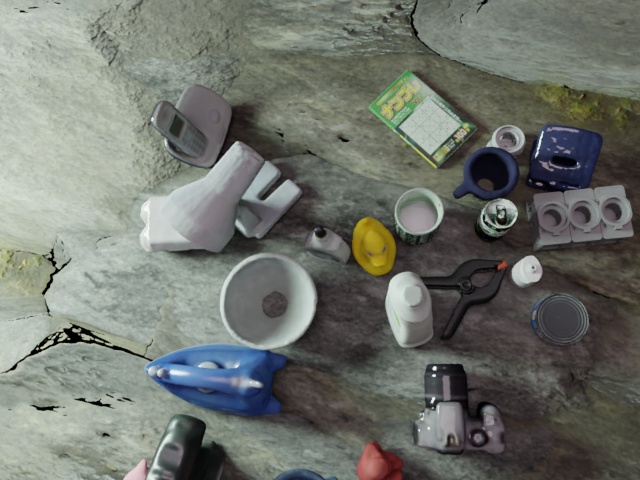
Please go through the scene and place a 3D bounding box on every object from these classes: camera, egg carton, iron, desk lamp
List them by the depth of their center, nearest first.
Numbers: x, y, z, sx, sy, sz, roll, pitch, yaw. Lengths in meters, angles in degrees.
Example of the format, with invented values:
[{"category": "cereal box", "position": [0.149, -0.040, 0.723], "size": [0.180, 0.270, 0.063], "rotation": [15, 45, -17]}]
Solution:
[{"category": "camera", "position": [0.220, 0.267, 0.915], "size": [0.143, 0.101, 0.137], "rotation": [-1, 77, 6]}, {"category": "iron", "position": [-0.192, 0.227, 0.946], "size": [0.258, 0.141, 0.119], "rotation": [4, 78, 7]}, {"category": "desk lamp", "position": [-0.147, -0.071, 0.971], "size": [0.118, 0.213, 0.203], "rotation": [41, 85, 13]}, {"category": "egg carton", "position": [-0.254, -0.031, 1.047], "size": [0.150, 0.069, 0.107], "rotation": [-5, 77, 5]}]

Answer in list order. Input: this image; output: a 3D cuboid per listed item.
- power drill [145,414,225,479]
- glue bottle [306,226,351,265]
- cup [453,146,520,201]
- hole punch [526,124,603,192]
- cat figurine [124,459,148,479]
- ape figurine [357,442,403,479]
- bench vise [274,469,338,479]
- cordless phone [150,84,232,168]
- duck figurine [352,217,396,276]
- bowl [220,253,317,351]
[{"category": "power drill", "position": [-0.218, 0.384, 0.879], "size": [0.075, 0.208, 0.230], "rotation": [12, 79, 9]}, {"category": "glue bottle", "position": [0.009, 0.003, 0.959], "size": [0.078, 0.173, 0.037], "rotation": [17, 80, 10]}, {"category": "cup", "position": [0.279, -0.097, 0.993], "size": [0.118, 0.095, 0.091], "rotation": [-32, 76, -2]}, {"category": "hole punch", "position": [0.421, -0.137, 0.989], "size": [0.108, 0.091, 0.101], "rotation": [12, 79, 9]}, {"category": "cat figurine", "position": [-0.297, 0.418, 0.926], "size": [0.067, 0.118, 0.128], "rotation": [36, 83, 13]}, {"category": "ape figurine", "position": [0.093, 0.362, 0.911], "size": [0.076, 0.092, 0.078], "rotation": [-22, 76, 1]}, {"category": "bench vise", "position": [-0.064, 0.429, 0.847], "size": [0.207, 0.220, 0.121], "rotation": [-35, 76, -2]}, {"category": "cordless phone", "position": [-0.235, -0.223, 1.029], "size": [0.094, 0.185, 0.148], "rotation": [13, 79, 9]}, {"category": "duck figurine", "position": [0.093, 0.006, 0.994], "size": [0.077, 0.086, 0.104], "rotation": [-17, 76, 2]}, {"category": "bowl", "position": [-0.084, 0.109, 0.995], "size": [0.167, 0.075, 0.167], "rotation": [-1, 77, 6]}]
